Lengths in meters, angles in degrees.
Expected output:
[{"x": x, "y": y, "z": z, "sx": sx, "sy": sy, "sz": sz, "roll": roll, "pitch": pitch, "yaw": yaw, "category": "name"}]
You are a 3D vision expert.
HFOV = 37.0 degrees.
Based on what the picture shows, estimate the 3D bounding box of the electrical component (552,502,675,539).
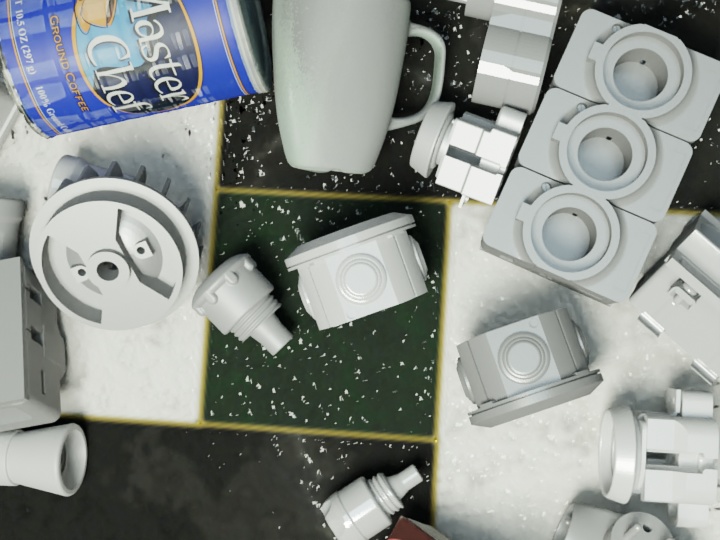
[{"x": 0.155, "y": 0.162, "z": 0.614, "sx": 0.077, "sy": 0.079, "sz": 0.043, "roll": 23, "pitch": 59, "yaw": 6, "category": "electrical component"}]

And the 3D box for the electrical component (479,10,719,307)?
[{"x": 0.142, "y": -0.065, "z": 0.636, "sx": 0.089, "sy": 0.062, "sz": 0.150, "roll": 24, "pitch": 89, "yaw": 6, "category": "electrical component"}]

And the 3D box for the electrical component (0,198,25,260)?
[{"x": -0.233, "y": -0.023, "z": 0.676, "sx": 0.040, "sy": 0.040, "sz": 0.046, "roll": 5, "pitch": 93, "yaw": 5, "category": "electrical component"}]

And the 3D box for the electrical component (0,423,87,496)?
[{"x": -0.208, "y": 0.116, "z": 0.665, "sx": 0.065, "sy": 0.044, "sz": 0.044, "roll": 0, "pitch": 87, "yaw": 9, "category": "electrical component"}]

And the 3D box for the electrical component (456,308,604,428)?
[{"x": 0.096, "y": 0.058, "z": 0.624, "sx": 0.080, "sy": 0.080, "sz": 0.051, "roll": -19, "pitch": 80, "yaw": 3, "category": "electrical component"}]

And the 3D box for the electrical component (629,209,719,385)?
[{"x": 0.221, "y": 0.033, "z": 0.619, "sx": 0.121, "sy": 0.079, "sz": 0.063, "roll": 42, "pitch": 119, "yaw": 6, "category": "electrical component"}]

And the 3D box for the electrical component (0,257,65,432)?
[{"x": -0.264, "y": 0.056, "z": 0.654, "sx": 0.150, "sy": 0.061, "sz": 0.089, "roll": -11, "pitch": 68, "yaw": 4, "category": "electrical component"}]

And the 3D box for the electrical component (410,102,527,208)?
[{"x": 0.063, "y": -0.072, "z": 0.648, "sx": 0.055, "sy": 0.048, "sz": 0.066, "roll": 22, "pitch": 111, "yaw": 7, "category": "electrical component"}]

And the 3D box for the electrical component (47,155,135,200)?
[{"x": -0.166, "y": -0.047, "z": 0.672, "sx": 0.046, "sy": 0.040, "sz": 0.040, "roll": 14, "pitch": 88, "yaw": -1, "category": "electrical component"}]

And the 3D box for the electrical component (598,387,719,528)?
[{"x": 0.172, "y": 0.108, "z": 0.626, "sx": 0.057, "sy": 0.058, "sz": 0.078, "roll": 3, "pitch": 87, "yaw": 2, "category": "electrical component"}]

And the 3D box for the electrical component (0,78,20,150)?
[{"x": -0.281, "y": -0.106, "z": 0.675, "sx": 0.113, "sy": 0.057, "sz": 0.078, "roll": 28, "pitch": 89, "yaw": 6, "category": "electrical component"}]

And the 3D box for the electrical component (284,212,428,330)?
[{"x": 0.000, "y": 0.000, "z": 0.635, "sx": 0.080, "sy": 0.080, "sz": 0.051, "roll": -20, "pitch": 91, "yaw": 3, "category": "electrical component"}]

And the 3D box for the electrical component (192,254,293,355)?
[{"x": -0.068, "y": 0.024, "z": 0.657, "sx": 0.048, "sy": 0.048, "sz": 0.062, "roll": -44, "pitch": 91, "yaw": 1, "category": "electrical component"}]

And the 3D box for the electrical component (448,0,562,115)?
[{"x": 0.085, "y": -0.168, "z": 0.651, "sx": 0.074, "sy": 0.052, "sz": 0.138, "roll": 14, "pitch": 88, "yaw": 5, "category": "electrical component"}]

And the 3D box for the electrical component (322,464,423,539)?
[{"x": 0.010, "y": 0.139, "z": 0.648, "sx": 0.061, "sy": 0.035, "sz": 0.035, "roll": -34, "pitch": 85, "yaw": 0, "category": "electrical component"}]
